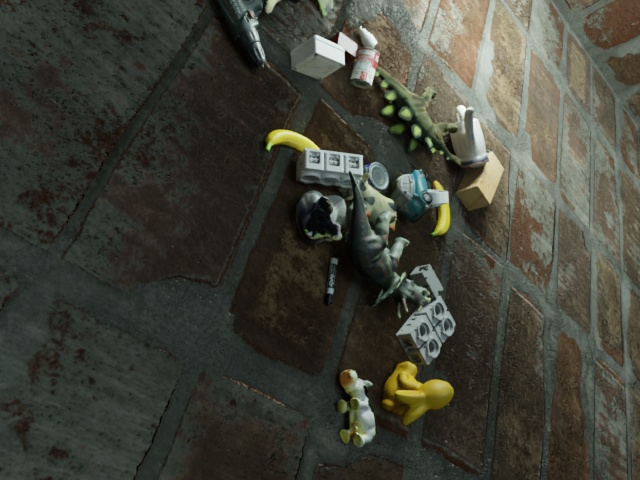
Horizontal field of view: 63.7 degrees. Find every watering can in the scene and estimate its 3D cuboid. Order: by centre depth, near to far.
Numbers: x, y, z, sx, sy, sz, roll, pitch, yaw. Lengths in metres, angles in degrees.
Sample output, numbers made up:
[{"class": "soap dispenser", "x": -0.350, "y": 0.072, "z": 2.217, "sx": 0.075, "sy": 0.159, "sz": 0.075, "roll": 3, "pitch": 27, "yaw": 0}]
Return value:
[{"class": "watering can", "x": 0.499, "y": -0.343, "z": 1.730, "sx": 0.351, "sy": 0.103, "sz": 0.223, "roll": -48, "pitch": 121, "yaw": -76}]

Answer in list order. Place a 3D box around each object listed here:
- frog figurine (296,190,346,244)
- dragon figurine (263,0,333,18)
[{"class": "frog figurine", "x": 0.004, "y": -0.065, "z": 1.282, "sx": 0.136, "sy": 0.122, "sz": 0.162, "roll": 49, "pitch": 14, "yaw": -12}, {"class": "dragon figurine", "x": -0.035, "y": -0.739, "z": 1.463, "sx": 0.240, "sy": 0.122, "sz": 0.416, "roll": 29, "pitch": 67, "yaw": -42}]
